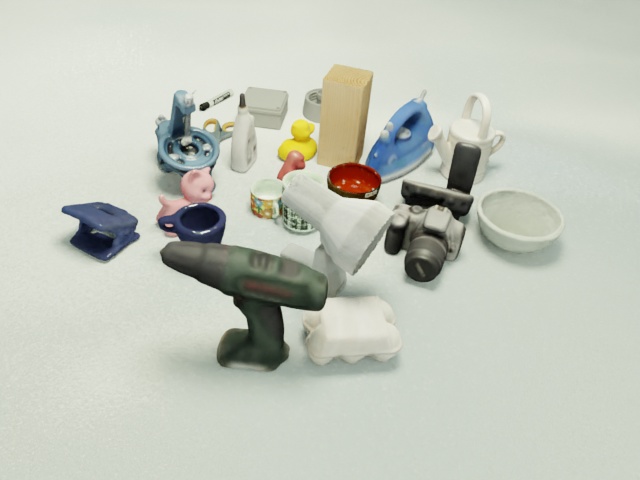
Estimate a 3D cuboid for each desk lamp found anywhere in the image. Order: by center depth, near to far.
[{"bbox_3d":[0.009,0.003,0.936,0.202,0.214,0.118,23,44,20],"label":"desk lamp"}]

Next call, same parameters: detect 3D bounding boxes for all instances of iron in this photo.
[{"bbox_3d":[0.176,-0.235,1.285,0.118,0.141,0.259,25,45,22],"label":"iron"}]

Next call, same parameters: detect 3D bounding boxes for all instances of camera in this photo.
[{"bbox_3d":[0.184,0.001,1.043,0.143,0.101,0.137,17,42,13],"label":"camera"}]

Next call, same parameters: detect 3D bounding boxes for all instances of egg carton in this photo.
[{"bbox_3d":[0.048,0.141,0.890,0.150,0.069,0.107,-3,41,-9],"label":"egg carton"}]

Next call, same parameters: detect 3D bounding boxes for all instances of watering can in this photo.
[{"bbox_3d":[0.323,-0.224,1.247,0.173,0.194,0.100,-21,47,-27],"label":"watering can"}]

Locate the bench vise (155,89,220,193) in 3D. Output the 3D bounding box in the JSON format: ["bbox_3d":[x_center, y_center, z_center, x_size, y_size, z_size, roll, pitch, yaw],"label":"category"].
[{"bbox_3d":[-0.290,-0.213,1.153,0.206,0.220,0.122,28,46,25],"label":"bench vise"}]

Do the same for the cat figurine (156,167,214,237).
[{"bbox_3d":[-0.250,-0.085,1.086,0.128,0.118,0.067,-28,50,-32],"label":"cat figurine"}]

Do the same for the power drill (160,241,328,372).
[{"bbox_3d":[-0.106,0.095,0.823,0.229,0.208,0.075,4,41,0],"label":"power drill"}]

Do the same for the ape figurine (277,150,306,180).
[{"bbox_3d":[-0.052,-0.144,1.195,0.076,0.092,0.078,6,41,1],"label":"ape figurine"}]

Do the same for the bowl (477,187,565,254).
[{"bbox_3d":[0.381,-0.026,1.114,0.167,0.075,0.167,3,41,-2],"label":"bowl"}]

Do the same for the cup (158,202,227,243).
[{"bbox_3d":[-0.223,-0.005,1.014,0.118,0.095,0.091,0,41,-5],"label":"cup"}]

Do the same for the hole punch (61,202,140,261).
[{"bbox_3d":[-0.394,-0.034,1.033,0.108,0.091,0.101,23,44,20],"label":"hole punch"}]

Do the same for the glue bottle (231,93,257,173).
[{"bbox_3d":[-0.163,-0.234,1.227,0.037,0.173,0.078,15,42,12],"label":"glue bottle"}]

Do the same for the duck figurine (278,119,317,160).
[{"bbox_3d":[-0.050,-0.232,1.302,0.105,0.086,0.077,-31,52,-34],"label":"duck figurine"}]

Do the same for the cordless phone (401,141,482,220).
[{"bbox_3d":[0.239,-0.125,1.130,0.147,0.185,0.094,14,41,10],"label":"cordless phone"}]
